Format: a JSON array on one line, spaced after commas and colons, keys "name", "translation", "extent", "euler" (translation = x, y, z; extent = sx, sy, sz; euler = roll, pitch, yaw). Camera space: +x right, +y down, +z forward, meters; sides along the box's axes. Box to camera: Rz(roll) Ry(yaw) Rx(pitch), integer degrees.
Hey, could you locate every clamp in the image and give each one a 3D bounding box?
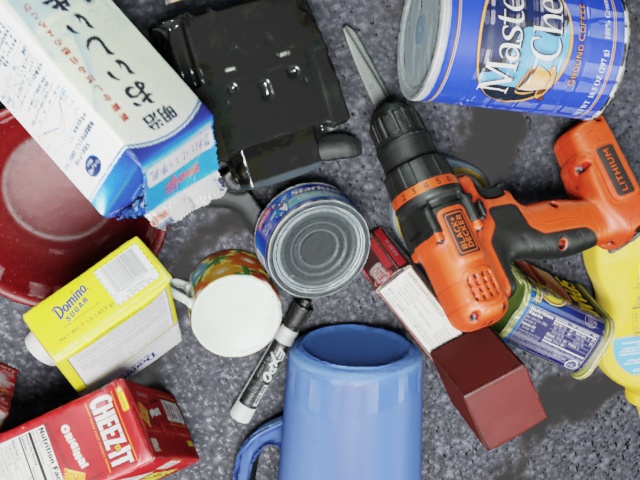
[{"name": "clamp", "translation": [-0.053, -0.060, 0.814], "extent": [0.171, 0.039, 0.120], "euler": [32, 96, -27]}]

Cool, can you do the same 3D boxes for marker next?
[{"name": "marker", "translation": [-0.040, 0.099, 0.887], "extent": [0.020, 0.020, 0.121], "euler": [25, 105, -18]}]

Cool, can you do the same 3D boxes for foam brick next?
[{"name": "foam brick", "translation": [0.124, 0.107, 0.791], "extent": [0.051, 0.078, 0.053], "euler": [-27, 114, -3]}]

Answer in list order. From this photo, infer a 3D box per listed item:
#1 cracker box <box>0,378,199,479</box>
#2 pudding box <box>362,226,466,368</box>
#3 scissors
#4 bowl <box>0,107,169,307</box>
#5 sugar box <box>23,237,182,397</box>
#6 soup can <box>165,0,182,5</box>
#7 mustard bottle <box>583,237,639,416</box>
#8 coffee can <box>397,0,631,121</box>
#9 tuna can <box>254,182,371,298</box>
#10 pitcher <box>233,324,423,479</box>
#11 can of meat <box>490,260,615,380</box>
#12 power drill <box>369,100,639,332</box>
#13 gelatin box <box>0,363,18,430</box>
[{"name": "cracker box", "translation": [-0.214, 0.180, 0.809], "extent": [0.213, 0.164, 0.072], "euler": [-24, 78, 0]}, {"name": "pudding box", "translation": [0.076, 0.051, 0.851], "extent": [0.039, 0.090, 0.113], "euler": [-39, 113, 5]}, {"name": "scissors", "translation": [0.082, -0.081, 0.842], "extent": [0.096, 0.016, 0.202], "euler": [-15, 112, -6]}, {"name": "bowl", "translation": [-0.192, -0.032, 0.789], "extent": [0.162, 0.055, 0.162], "euler": [-3, 112, -9]}, {"name": "sugar box", "translation": [-0.150, 0.063, 0.766], "extent": [0.093, 0.176, 0.048], "euler": [-36, 81, -15]}, {"name": "soup can", "translation": [-0.065, -0.207, 0.738], "extent": [0.102, 0.068, 0.068], "euler": [-13, 113, -5]}, {"name": "mustard bottle", "translation": [0.278, 0.069, 0.911], "extent": [0.096, 0.058, 0.191], "euler": [-13, 112, -9]}, {"name": "coffee can", "translation": [0.138, -0.145, 0.779], "extent": [0.140, 0.103, 0.103], "euler": [5, 110, -12]}, {"name": "tuna can", "translation": [-0.005, 0.001, 0.817], "extent": [0.086, 0.034, 0.086], "euler": [-8, 117, -16]}, {"name": "pitcher", "translation": [0.014, 0.197, 0.885], "extent": [0.149, 0.145, 0.243], "euler": [-5, 109, -22]}, {"name": "can of meat", "translation": [0.177, 0.058, 0.867], "extent": [0.084, 0.102, 0.057], "euler": [24, 106, -16]}, {"name": "power drill", "translation": [0.143, -0.038, 0.810], "extent": [0.187, 0.057, 0.184], "euler": [-17, 76, -21]}, {"name": "gelatin box", "translation": [-0.281, 0.108, 0.819], "extent": [0.089, 0.073, 0.030], "euler": [28, 102, -18]}]
